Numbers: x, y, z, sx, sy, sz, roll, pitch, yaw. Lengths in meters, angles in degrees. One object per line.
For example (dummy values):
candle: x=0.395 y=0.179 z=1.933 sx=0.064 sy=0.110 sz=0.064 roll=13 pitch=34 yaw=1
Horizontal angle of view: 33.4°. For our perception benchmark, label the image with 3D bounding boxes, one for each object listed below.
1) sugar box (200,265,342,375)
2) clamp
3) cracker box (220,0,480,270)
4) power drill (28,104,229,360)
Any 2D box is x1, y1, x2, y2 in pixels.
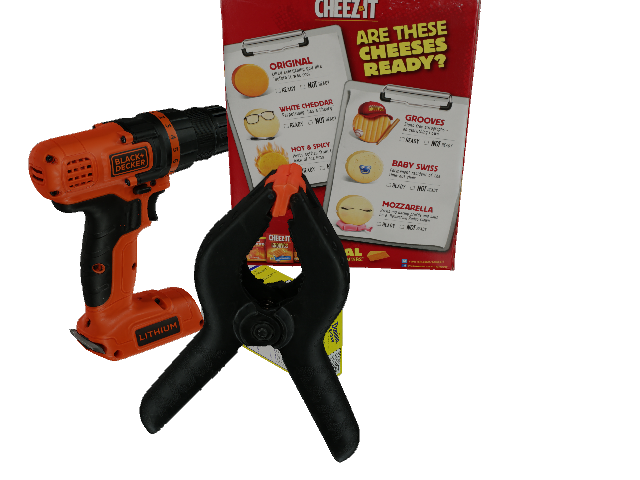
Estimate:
sugar box: x=-0.054 y=0.077 z=1.126 sx=0.176 sy=0.093 sz=0.048 roll=28 pitch=40 yaw=37
clamp: x=-0.039 y=0.043 z=0.556 sx=0.120 sy=0.171 sz=0.039 roll=-1 pitch=25 yaw=-3
cracker box: x=0.019 y=-0.083 z=0.742 sx=0.164 sy=0.214 sz=0.072 roll=2 pitch=35 yaw=2
power drill: x=-0.139 y=-0.010 z=0.859 sx=0.184 sy=0.188 sz=0.057 roll=-18 pitch=25 yaw=-36
